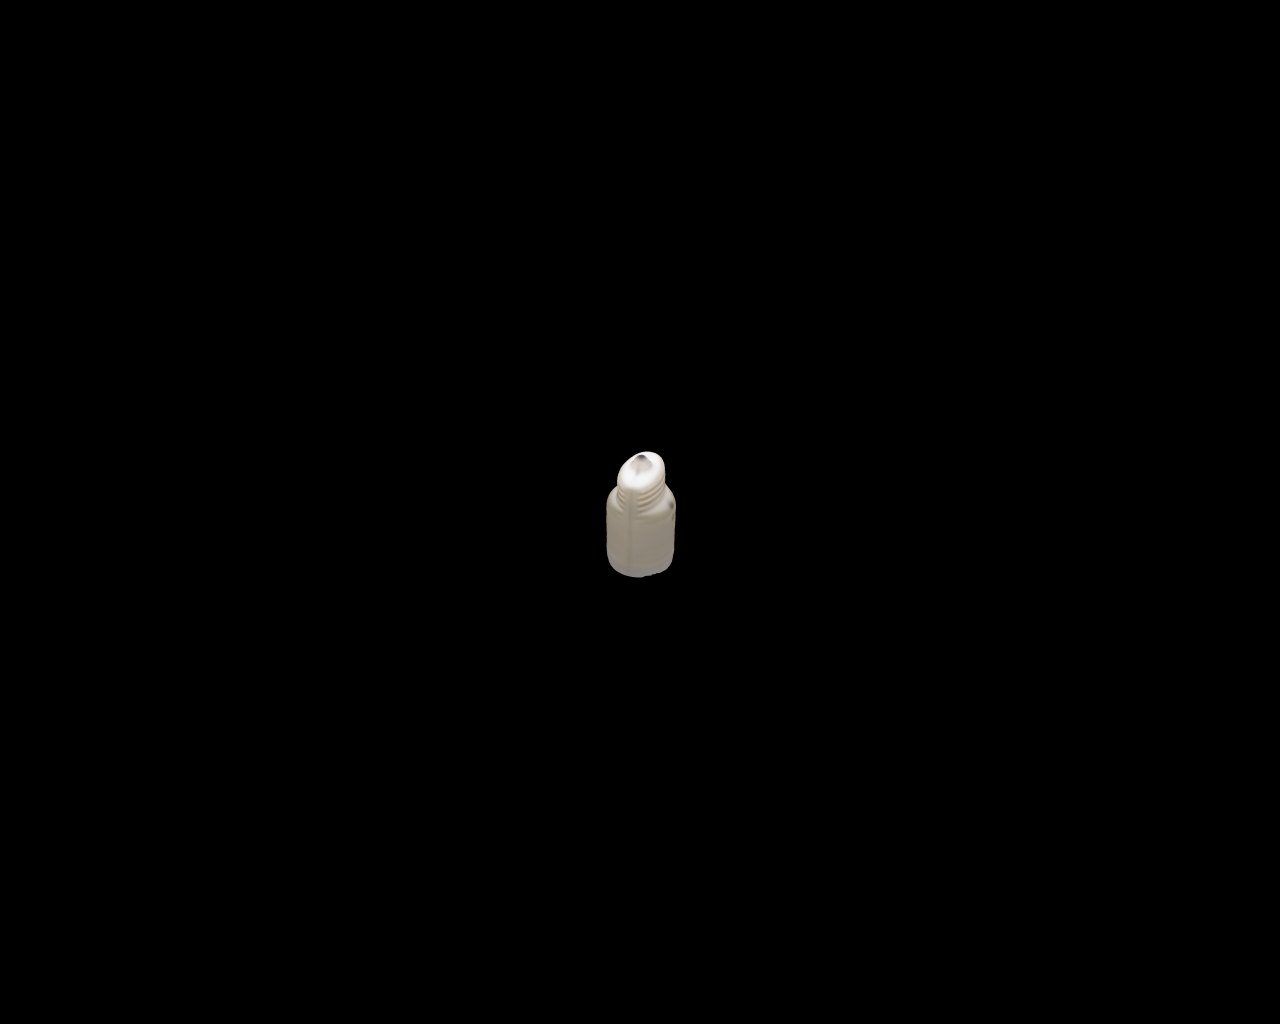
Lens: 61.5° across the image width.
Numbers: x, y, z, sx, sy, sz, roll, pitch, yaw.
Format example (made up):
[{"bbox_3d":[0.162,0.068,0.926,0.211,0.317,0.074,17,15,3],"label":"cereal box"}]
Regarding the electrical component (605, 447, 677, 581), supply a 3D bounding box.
[{"bbox_3d":[0.001,-0.003,0.650,0.043,0.080,0.043,0,38,0],"label":"electrical component"}]
